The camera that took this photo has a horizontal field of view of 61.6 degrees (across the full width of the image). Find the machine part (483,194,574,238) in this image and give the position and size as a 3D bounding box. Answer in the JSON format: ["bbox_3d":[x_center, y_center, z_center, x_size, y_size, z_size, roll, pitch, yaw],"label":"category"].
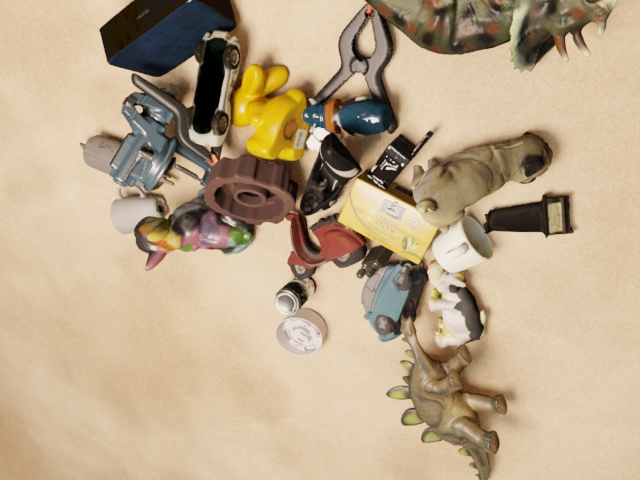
[{"bbox_3d":[0.344,-0.036,0.896,0.139,0.039,0.084,-8,116,25],"label":"machine part"}]

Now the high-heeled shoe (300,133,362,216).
[{"bbox_3d":[-0.003,-0.100,0.915,0.145,0.248,0.086,-39,80,10],"label":"high-heeled shoe"}]

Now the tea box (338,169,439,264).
[{"bbox_3d":[0.130,-0.044,0.969,0.170,0.068,0.098,28,120,13],"label":"tea box"}]

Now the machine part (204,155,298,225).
[{"bbox_3d":[-0.130,-0.092,1.014,0.179,0.056,0.179,5,153,3],"label":"machine part"}]

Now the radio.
[{"bbox_3d":[-0.271,-0.382,0.966,0.230,0.131,0.073,-19,82,30],"label":"radio"}]

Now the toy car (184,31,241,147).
[{"bbox_3d":[-0.189,-0.268,0.955,0.074,0.056,0.201,14,98,18],"label":"toy car"}]

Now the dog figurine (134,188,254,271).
[{"bbox_3d":[-0.255,-0.009,1.071,0.192,0.219,0.108,24,122,15],"label":"dog figurine"}]

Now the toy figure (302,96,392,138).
[{"bbox_3d":[0.043,-0.208,0.913,0.155,0.057,0.064,9,75,28],"label":"toy figure"}]

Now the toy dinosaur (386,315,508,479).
[{"bbox_3d":[0.253,0.333,1.036,0.199,0.105,0.470,-13,114,48],"label":"toy dinosaur"}]

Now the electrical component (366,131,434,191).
[{"bbox_3d":[0.137,-0.147,0.918,0.048,0.075,0.119,39,127,3],"label":"electrical component"}]

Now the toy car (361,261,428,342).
[{"bbox_3d":[0.130,0.104,1.014,0.103,0.109,0.161,26,112,32],"label":"toy car"}]

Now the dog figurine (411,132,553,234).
[{"bbox_3d":[0.253,-0.098,0.837,0.191,0.172,0.121,-20,113,37],"label":"dog figurine"}]

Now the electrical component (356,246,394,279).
[{"bbox_3d":[0.107,0.033,1.014,0.021,0.094,0.063,42,159,-15],"label":"electrical component"}]

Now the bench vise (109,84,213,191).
[{"bbox_3d":[-0.291,-0.179,1.061,0.240,0.223,0.129,31,164,-28],"label":"bench vise"}]

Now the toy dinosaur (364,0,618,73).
[{"bbox_3d":[0.210,-0.337,0.789,0.405,0.131,0.192,5,113,29],"label":"toy dinosaur"}]

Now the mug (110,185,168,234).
[{"bbox_3d":[-0.400,-0.074,1.194,0.107,0.081,0.109,-9,103,15],"label":"mug"}]

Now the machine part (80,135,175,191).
[{"bbox_3d":[-0.419,-0.168,1.159,0.243,0.079,0.079,22,118,15],"label":"machine part"}]

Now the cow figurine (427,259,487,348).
[{"bbox_3d":[0.248,0.112,0.980,0.098,0.068,0.167,-6,112,21],"label":"cow figurine"}]

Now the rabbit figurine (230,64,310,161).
[{"bbox_3d":[-0.110,-0.235,0.976,0.173,0.122,0.162,26,118,34],"label":"rabbit figurine"}]

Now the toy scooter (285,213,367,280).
[{"bbox_3d":[-0.002,-0.003,1.044,0.184,0.075,0.135,-19,99,33],"label":"toy scooter"}]
